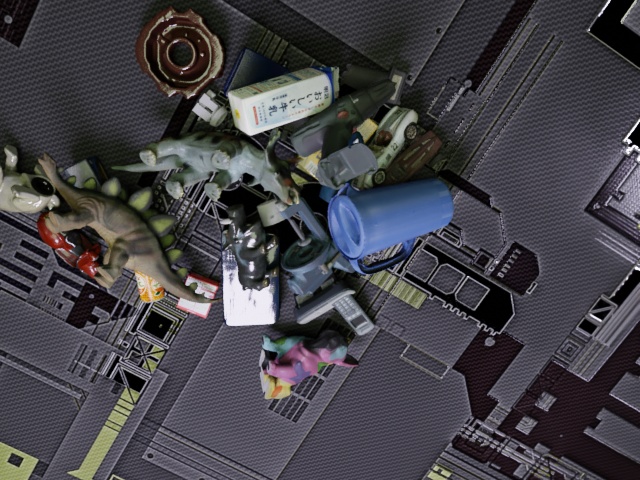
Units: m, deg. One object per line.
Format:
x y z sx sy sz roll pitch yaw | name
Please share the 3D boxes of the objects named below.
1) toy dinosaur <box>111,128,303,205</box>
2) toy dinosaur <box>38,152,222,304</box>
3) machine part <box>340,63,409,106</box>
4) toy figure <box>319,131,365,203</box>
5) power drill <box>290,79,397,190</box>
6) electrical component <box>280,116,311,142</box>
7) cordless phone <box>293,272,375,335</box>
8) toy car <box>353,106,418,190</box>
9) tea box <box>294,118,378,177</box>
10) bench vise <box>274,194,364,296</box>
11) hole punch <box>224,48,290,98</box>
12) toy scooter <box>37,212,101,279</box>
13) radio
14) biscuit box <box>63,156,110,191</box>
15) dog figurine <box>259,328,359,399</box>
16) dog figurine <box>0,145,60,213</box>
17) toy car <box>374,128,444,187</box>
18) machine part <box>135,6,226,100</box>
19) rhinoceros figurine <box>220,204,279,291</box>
-0.224 -0.171 1.109 0.405 0.192 0.131 14 122 24 | toy dinosaur
-0.390 0.003 1.113 0.198 0.105 0.470 -49 118 -29 | toy dinosaur
0.112 -0.332 1.126 0.139 0.039 0.084 11 114 -8 | machine part
0.051 -0.146 1.095 0.057 0.064 0.154 19 104 -46 | toy figure
0.053 -0.202 1.008 0.232 0.207 0.085 -24 136 16 | power drill
-0.049 -0.250 1.153 0.063 0.021 0.094 18 105 -5 | electrical component
0.035 0.175 1.253 0.146 0.089 0.184 -33 122 7 | cordless phone
0.131 -0.191 1.125 0.056 0.074 0.201 39 85 -40 | toy car
0.032 -0.208 1.142 0.098 0.068 0.169 39 100 -12 | tea box
-0.007 -0.006 1.147 0.223 0.129 0.240 -39 118 -8 | bench vise
-0.130 -0.323 1.099 0.116 0.092 0.142 25 100 -11 | hole punch
-0.531 0.009 1.161 0.075 0.135 0.183 -46 109 -29 | toy scooter
-0.155 0.078 1.219 0.131 0.073 0.229 0 107 -2 | radio
-0.469 -0.080 1.172 0.059 0.063 0.202 -25 105 5 | biscuit box
-0.026 0.285 1.260 0.219 0.109 0.191 -2 129 -14 | dog figurine
-0.679 -0.082 1.160 0.172 0.121 0.190 45 114 -9 | dog figurine
0.178 -0.154 1.164 0.202 0.053 0.089 -42 89 11 | toy car
-0.281 -0.378 1.096 0.179 0.056 0.179 0 105 0 | machine part
-0.149 0.016 1.125 0.112 0.073 0.190 0 115 22 | rhinoceros figurine
